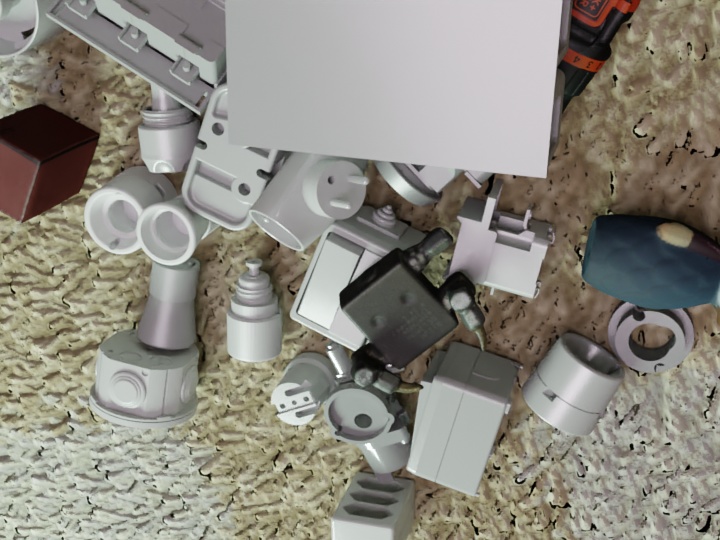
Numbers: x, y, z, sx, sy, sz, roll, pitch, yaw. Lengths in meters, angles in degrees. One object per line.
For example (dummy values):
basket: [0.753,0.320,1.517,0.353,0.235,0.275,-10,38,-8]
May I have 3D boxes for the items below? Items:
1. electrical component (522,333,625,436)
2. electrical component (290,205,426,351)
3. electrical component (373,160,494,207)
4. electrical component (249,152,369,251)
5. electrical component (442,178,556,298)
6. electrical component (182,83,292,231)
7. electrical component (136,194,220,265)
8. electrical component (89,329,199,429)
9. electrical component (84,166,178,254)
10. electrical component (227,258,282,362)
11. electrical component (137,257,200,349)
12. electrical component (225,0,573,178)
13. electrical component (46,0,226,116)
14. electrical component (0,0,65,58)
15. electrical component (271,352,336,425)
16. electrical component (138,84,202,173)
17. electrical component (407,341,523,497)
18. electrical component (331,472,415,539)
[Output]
electrical component: [0.144,0.075,0.720,0.055,0.055,0.047,30,113,4]
electrical component: [0.000,0.000,0.731,0.062,0.061,0.096,27,116,6]
electrical component: [0.045,-0.078,0.688,0.078,0.058,0.057,46,114,-4]
electrical component: [-0.023,-0.053,0.683,0.043,0.077,0.079,44,164,-32]
electrical component: [0.092,-0.013,0.707,0.064,0.042,0.081,17,116,9]
electrical component: [-0.075,-0.082,0.723,0.054,0.059,0.095,26,116,6]
electrical component: [-0.122,-0.035,0.753,0.044,0.065,0.044,6,112,16]
electrical component: [-0.160,0.081,0.804,0.080,0.080,0.051,14,109,12]
electrical component: [-0.165,-0.042,0.774,0.055,0.047,0.055,6,112,15]
electrical component: [-0.076,0.030,0.778,0.040,0.040,0.078,8,113,15]
electrical component: [-0.139,0.020,0.795,0.044,0.044,0.065,15,110,11]
electrical component: [0.022,-0.121,0.613,0.186,0.060,0.105,8,113,15]
electrical component: [-0.132,-0.169,0.698,0.121,0.063,0.078,33,76,3]
electrical component: [-0.246,-0.199,0.741,0.099,0.064,0.099,12,127,17]
electrical component: [-0.041,0.087,0.787,0.040,0.046,0.040,6,113,15]
electrical component: [-0.132,-0.100,0.743,0.043,0.043,0.062,2,110,17]
electrical component: [0.068,0.107,0.751,0.061,0.061,0.096,19,115,9]
electrical component: [0.011,0.203,0.805,0.047,0.065,0.076,6,112,15]
